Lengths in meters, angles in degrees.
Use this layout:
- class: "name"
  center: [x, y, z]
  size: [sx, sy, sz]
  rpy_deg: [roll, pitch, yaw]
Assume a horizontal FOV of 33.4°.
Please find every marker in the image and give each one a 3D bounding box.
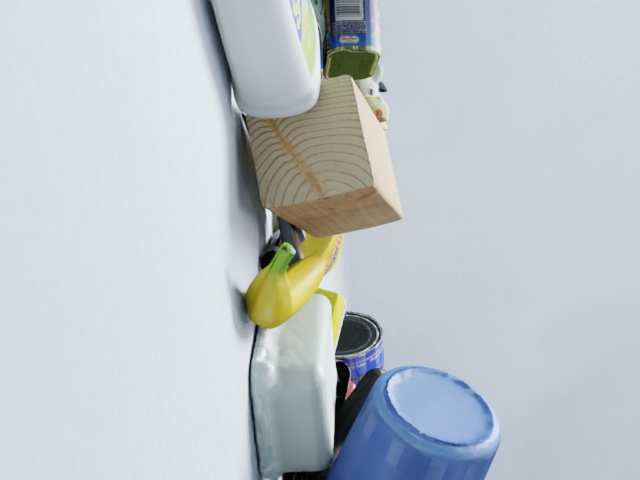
- class: "marker"
  center: [-0.040, 0.010, 0.990]
  size: [0.121, 0.020, 0.020]
  rpy_deg: [-73, 160, -78]

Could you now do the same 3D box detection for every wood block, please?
- class: "wood block"
  center: [0.009, -0.063, 0.912]
  size: [0.206, 0.090, 0.091]
  rpy_deg: [28, 50, -78]

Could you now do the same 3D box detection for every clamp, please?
- class: "clamp"
  center: [0.004, 0.186, 0.993]
  size: [0.171, 0.039, 0.120]
  rpy_deg: [-60, -170, -2]

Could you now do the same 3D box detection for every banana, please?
- class: "banana"
  center: [-0.027, 0.040, 0.861]
  size: [0.037, 0.069, 0.197]
  rpy_deg: [45, 2, 5]

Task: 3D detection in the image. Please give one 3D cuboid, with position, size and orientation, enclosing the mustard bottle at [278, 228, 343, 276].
- class: "mustard bottle"
  center: [-0.007, 0.002, 1.148]
  size: [0.191, 0.058, 0.096]
  rpy_deg: [70, 40, -82]

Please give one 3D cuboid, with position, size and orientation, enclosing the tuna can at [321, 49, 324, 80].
- class: "tuna can"
  center: [-0.015, -0.187, 1.129]
  size: [0.086, 0.033, 0.086]
  rpy_deg: [177, -90, -65]

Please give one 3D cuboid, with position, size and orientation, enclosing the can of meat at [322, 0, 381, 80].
- class: "can of meat"
  center: [0.029, -0.209, 1.046]
  size: [0.102, 0.057, 0.084]
  rpy_deg: [108, -19, -81]

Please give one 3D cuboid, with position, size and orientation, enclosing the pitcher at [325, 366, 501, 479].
- class: "pitcher"
  center: [0.050, 0.228, 0.873]
  size: [0.149, 0.145, 0.243]
  rpy_deg: [-86, -166, -60]

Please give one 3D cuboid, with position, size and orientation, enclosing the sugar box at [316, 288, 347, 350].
- class: "sugar box"
  center: [-0.003, 0.102, 1.173]
  size: [0.176, 0.048, 0.093]
  rpy_deg: [39, 65, -81]

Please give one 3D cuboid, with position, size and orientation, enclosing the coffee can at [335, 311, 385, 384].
- class: "coffee can"
  center: [0.034, 0.177, 1.372]
  size: [0.102, 0.103, 0.140]
  rpy_deg: [-86, 172, -60]

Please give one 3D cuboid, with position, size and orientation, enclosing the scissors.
- class: "scissors"
  center: [-0.036, -0.026, 0.931]
  size: [0.201, 0.016, 0.096]
  rpy_deg: [61, 16, -68]

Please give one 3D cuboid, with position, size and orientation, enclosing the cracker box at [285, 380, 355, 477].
- class: "cracker box"
  center: [0.005, 0.235, 1.145]
  size: [0.213, 0.072, 0.164]
  rpy_deg: [71, 17, -80]

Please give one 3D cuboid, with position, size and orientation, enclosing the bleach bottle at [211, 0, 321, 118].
- class: "bleach bottle"
  center: [-0.047, -0.181, 0.707]
  size: [0.251, 0.068, 0.102]
  rpy_deg: [71, 17, -69]
